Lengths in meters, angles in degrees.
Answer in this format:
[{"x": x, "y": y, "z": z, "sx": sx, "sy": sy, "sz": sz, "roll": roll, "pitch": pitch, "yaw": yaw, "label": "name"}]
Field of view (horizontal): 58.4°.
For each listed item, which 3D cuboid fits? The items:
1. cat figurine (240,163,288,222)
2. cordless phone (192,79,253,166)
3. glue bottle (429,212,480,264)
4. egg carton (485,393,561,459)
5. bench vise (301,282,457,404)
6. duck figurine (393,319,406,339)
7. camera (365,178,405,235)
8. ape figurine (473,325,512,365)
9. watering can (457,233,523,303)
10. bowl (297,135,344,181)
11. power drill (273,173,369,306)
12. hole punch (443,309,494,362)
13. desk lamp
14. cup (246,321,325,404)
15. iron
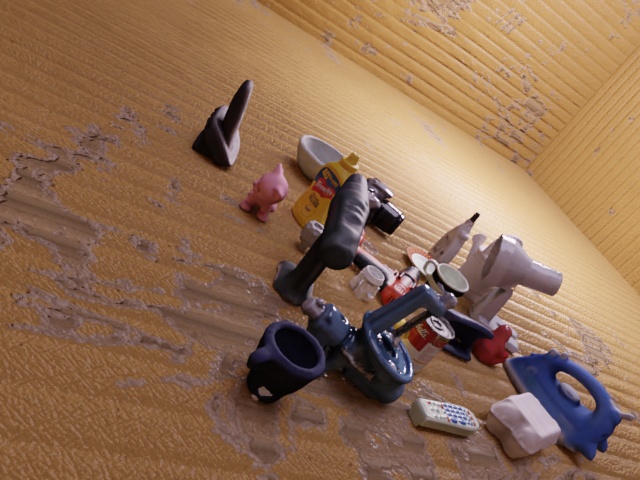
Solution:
[{"x": -0.096, "y": -0.101, "z": 1.118, "sx": 0.067, "sy": 0.117, "sz": 0.128, "roll": 34, "pitch": 25, "yaw": -8, "label": "cat figurine"}, {"x": -0.177, "y": -0.258, "z": 1.196, "sx": 0.094, "sy": 0.185, "sz": 0.147, "roll": 29, "pitch": 26, "yaw": -17, "label": "cordless phone"}, {"x": 0.355, "y": -0.006, "z": 1.485, "sx": 0.037, "sy": 0.173, "sz": 0.078, "roll": 28, "pitch": 27, "yaw": -20, "label": "glue bottle"}, {"x": 0.372, "y": 0.339, "z": 1.049, "sx": 0.151, "sy": 0.069, "sz": 0.107, "roll": 7, "pitch": 39, "yaw": -48, "label": "egg carton"}, {"x": 0.082, "y": 0.135, "z": 0.834, "sx": 0.208, "sy": 0.219, "sz": 0.121, "roll": 22, "pitch": 29, "yaw": -30, "label": "bench vise"}, {"x": 0.115, "y": 0.161, "z": 0.992, "sx": 0.078, "sy": 0.086, "sz": 0.104, "roll": 33, "pitch": 26, "yaw": -11, "label": "duck figurine"}, {"x": 0.144, "y": -0.079, "z": 1.416, "sx": 0.137, "sy": 0.100, "sz": 0.143, "roll": 40, "pitch": 25, "yaw": 4, "label": "camera"}, {"x": 0.377, "y": 0.219, "z": 1.230, "sx": 0.076, "sy": 0.092, "sz": 0.077, "roll": 12, "pitch": 35, "yaw": -43, "label": "ape figurine"}, {"x": 0.427, "y": 0.054, "z": 1.454, "sx": 0.101, "sy": 0.194, "sz": 0.172, "roll": 6, "pitch": 40, "yaw": -48, "label": "watering can"}, {"x": 0.003, "y": -0.186, "z": 1.441, "sx": 0.168, "sy": 0.074, "sz": 0.167, "roll": 30, "pitch": 26, "yaw": -16, "label": "bowl"}, {"x": 0.009, "y": 0.003, "z": 0.973, "sx": 0.076, "sy": 0.208, "sz": 0.229, "roll": 32, "pitch": 26, "yaw": -13, "label": "power drill"}, {"x": 0.287, "y": 0.177, "z": 1.184, "sx": 0.109, "sy": 0.091, "sz": 0.101, "roll": 28, "pitch": 27, "yaw": -20, "label": "hole punch"}, {"x": 0.445, "y": 0.118, "z": 1.347, "sx": 0.203, "sy": 0.213, "sz": 0.118, "roll": 38, "pitch": 25, "yaw": 0, "label": "desk lamp"}, {"x": -0.062, "y": 0.168, "z": 0.737, "sx": 0.118, "sy": 0.095, "sz": 0.091, "roll": 2, "pitch": 42, "yaw": -51, "label": "cup"}, {"x": 0.510, "y": 0.314, "z": 1.188, "sx": 0.119, "sy": 0.141, "sz": 0.257, "roll": 6, "pitch": 40, "yaw": -48, "label": "iron"}]
